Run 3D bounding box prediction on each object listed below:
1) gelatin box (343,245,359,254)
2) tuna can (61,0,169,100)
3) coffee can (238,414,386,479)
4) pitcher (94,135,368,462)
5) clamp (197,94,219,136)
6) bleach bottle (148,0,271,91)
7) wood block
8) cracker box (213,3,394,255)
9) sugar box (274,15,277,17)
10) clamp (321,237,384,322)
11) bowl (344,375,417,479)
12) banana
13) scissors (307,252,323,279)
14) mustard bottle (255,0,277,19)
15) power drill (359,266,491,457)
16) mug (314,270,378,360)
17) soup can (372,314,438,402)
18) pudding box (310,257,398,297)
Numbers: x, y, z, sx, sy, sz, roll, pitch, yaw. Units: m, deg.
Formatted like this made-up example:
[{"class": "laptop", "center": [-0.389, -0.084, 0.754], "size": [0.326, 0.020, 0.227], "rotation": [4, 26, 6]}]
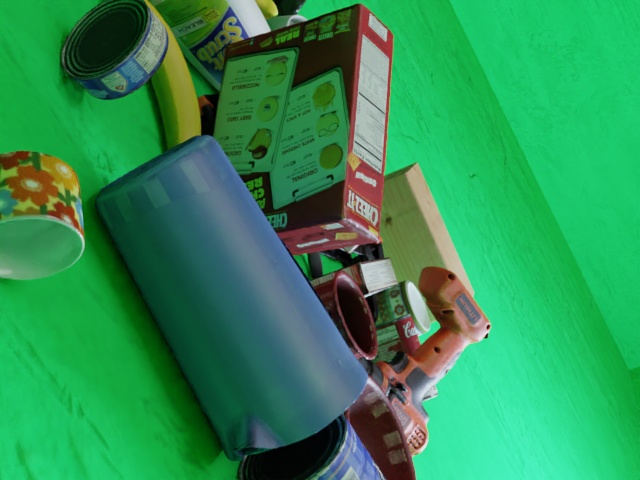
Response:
[{"class": "gelatin box", "center": [0.016, -0.033, 1.263], "size": [0.089, 0.030, 0.073], "rotation": [43, 18, -8]}, {"class": "tuna can", "center": [-0.167, -0.157, 0.872], "size": [0.033, 0.086, 0.086], "rotation": [48, 27, -48]}, {"class": "coffee can", "center": [0.010, 0.224, 0.902], "size": [0.140, 0.103, 0.102], "rotation": [58, 21, -25]}, {"class": "pitcher", "center": [-0.070, 0.040, 0.858], "size": [0.243, 0.145, 0.149], "rotation": [61, -13, -10]}, {"class": "clamp", "center": [-0.080, -0.097, 1.114], "size": [0.209, 0.036, 0.164], "rotation": [50, 25, -49]}, {"class": "bleach bottle", "center": [-0.090, -0.210, 1.111], "size": [0.250, 0.103, 0.068], "rotation": [47, 26, -45]}, {"class": "wood block", "center": [0.130, 0.008, 1.487], "size": [0.206, 0.091, 0.090], "rotation": [66, 19, -6]}, {"class": "cracker box", "center": [-0.019, -0.095, 0.990], "size": [0.072, 0.164, 0.213], "rotation": [29, 59, -49]}, {"class": "sugar box", "center": [-0.050, -0.216, 1.316], "size": [0.093, 0.048, 0.176], "rotation": [62, 19, -18]}, {"class": "clamp", "center": [0.042, 0.021, 1.318], "size": [0.120, 0.039, 0.171], "rotation": [61, 18, -18]}, {"class": "bowl", "center": [0.040, 0.216, 1.064], "size": [0.162, 0.055, 0.162], "rotation": [53, 24, -36]}, {"class": "banana", "center": [-0.150, -0.152, 0.997], "size": [0.069, 0.037, 0.198], "rotation": [-26, 92, -53]}, {"class": "scissors", "center": [-0.007, 0.001, 1.132], "size": [0.202, 0.016, 0.096], "rotation": [-133, -149, -83]}, {"class": "mustard bottle", "center": [-0.087, -0.366, 1.361], "size": [0.096, 0.058, 0.191], "rotation": [45, 29, -35]}, {"class": "power drill", "center": [0.095, 0.121, 1.178], "size": [0.187, 0.057, 0.184], "rotation": [-50, 122, -19]}, {"class": "mug", "center": [-0.004, 0.086, 1.050], "size": [0.117, 0.082, 0.093], "rotation": [18, 52, -66]}, {"class": "soup can", "center": [0.092, 0.146, 1.266], "size": [0.068, 0.069, 0.102], "rotation": [0, 70, -70]}, {"class": "pudding box", "center": [0.026, 0.051, 1.157], "size": [0.039, 0.090, 0.113], "rotation": [69, 19, 3]}]
